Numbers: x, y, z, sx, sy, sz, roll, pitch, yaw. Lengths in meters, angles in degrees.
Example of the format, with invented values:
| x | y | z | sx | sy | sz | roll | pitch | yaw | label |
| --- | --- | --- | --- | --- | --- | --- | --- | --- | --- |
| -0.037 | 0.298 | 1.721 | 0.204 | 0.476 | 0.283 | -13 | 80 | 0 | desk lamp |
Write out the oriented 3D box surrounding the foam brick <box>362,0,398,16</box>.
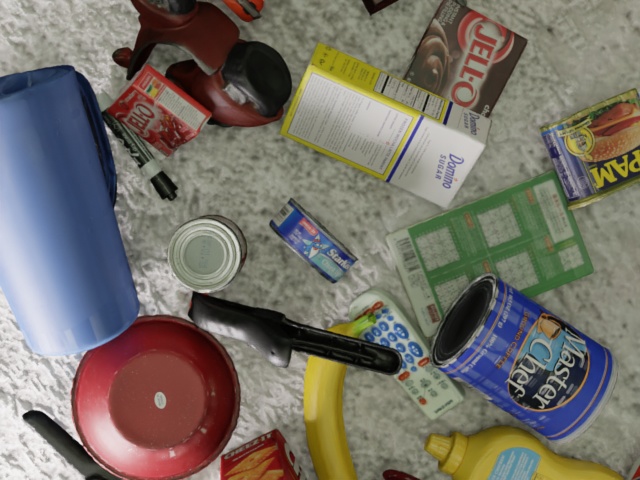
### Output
| x | y | z | sx | sy | sz | roll | pitch | yaw | label |
| --- | --- | --- | --- | --- | --- | --- | --- | --- | --- |
| 0.053 | -0.261 | 1.000 | 0.051 | 0.053 | 0.078 | -28 | 92 | 0 | foam brick |

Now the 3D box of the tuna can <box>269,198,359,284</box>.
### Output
| x | y | z | sx | sy | sz | roll | pitch | yaw | label |
| --- | --- | --- | --- | --- | --- | --- | --- | --- | --- |
| -0.007 | 0.001 | 0.992 | 0.086 | 0.086 | 0.034 | 42 | 92 | -3 | tuna can |

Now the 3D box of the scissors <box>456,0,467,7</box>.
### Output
| x | y | z | sx | sy | sz | roll | pitch | yaw | label |
| --- | --- | --- | --- | --- | --- | --- | --- | --- | --- |
| 0.077 | -0.310 | 1.004 | 0.096 | 0.016 | 0.202 | -8 | 83 | 5 | scissors |

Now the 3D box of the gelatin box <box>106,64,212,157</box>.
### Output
| x | y | z | sx | sy | sz | roll | pitch | yaw | label |
| --- | --- | --- | --- | --- | --- | --- | --- | --- | --- |
| -0.149 | -0.116 | 0.976 | 0.073 | 0.089 | 0.030 | 38 | 67 | -16 | gelatin box |

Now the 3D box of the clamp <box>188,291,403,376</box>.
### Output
| x | y | z | sx | sy | sz | roll | pitch | yaw | label |
| --- | --- | --- | --- | --- | --- | --- | --- | --- | --- |
| -0.051 | 0.081 | 0.954 | 0.210 | 0.164 | 0.036 | 15 | 91 | 34 | clamp |

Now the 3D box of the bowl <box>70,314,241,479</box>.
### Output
| x | y | z | sx | sy | sz | roll | pitch | yaw | label |
| --- | --- | --- | --- | --- | --- | --- | --- | --- | --- |
| -0.152 | 0.148 | 0.994 | 0.162 | 0.055 | 0.162 | 1 | 83 | -9 | bowl |

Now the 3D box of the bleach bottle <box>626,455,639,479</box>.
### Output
| x | y | z | sx | sy | sz | roll | pitch | yaw | label |
| --- | --- | --- | --- | --- | --- | --- | --- | --- | --- |
| 0.321 | 0.257 | 1.015 | 0.068 | 0.103 | 0.251 | 22 | 84 | -24 | bleach bottle |

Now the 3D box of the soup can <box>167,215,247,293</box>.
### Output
| x | y | z | sx | sy | sz | roll | pitch | yaw | label |
| --- | --- | --- | --- | --- | --- | --- | --- | --- | --- |
| -0.102 | 0.011 | 0.982 | 0.068 | 0.102 | 0.068 | 0 | 92 | -2 | soup can |

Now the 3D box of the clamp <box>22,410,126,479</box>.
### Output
| x | y | z | sx | sy | sz | roll | pitch | yaw | label |
| --- | --- | --- | --- | --- | --- | --- | --- | --- | --- |
| -0.218 | 0.226 | 1.019 | 0.171 | 0.039 | 0.120 | 4 | 97 | -8 | clamp |

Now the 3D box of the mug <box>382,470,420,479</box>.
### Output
| x | y | z | sx | sy | sz | roll | pitch | yaw | label |
| --- | --- | --- | --- | --- | --- | --- | --- | --- | --- |
| 0.089 | 0.280 | 1.013 | 0.117 | 0.093 | 0.081 | 24 | 98 | -39 | mug |

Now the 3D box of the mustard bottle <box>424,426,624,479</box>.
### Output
| x | y | z | sx | sy | sz | roll | pitch | yaw | label |
| --- | --- | --- | --- | --- | --- | --- | --- | --- | --- |
| 0.189 | 0.232 | 1.020 | 0.191 | 0.058 | 0.096 | 25 | 100 | -3 | mustard bottle |

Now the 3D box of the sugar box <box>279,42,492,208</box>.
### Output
| x | y | z | sx | sy | sz | roll | pitch | yaw | label |
| --- | --- | --- | --- | --- | --- | --- | --- | --- | --- |
| 0.060 | -0.105 | 0.988 | 0.176 | 0.093 | 0.048 | 23 | 47 | -4 | sugar box |

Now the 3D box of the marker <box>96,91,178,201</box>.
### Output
| x | y | z | sx | sy | sz | roll | pitch | yaw | label |
| --- | --- | --- | --- | --- | --- | --- | --- | --- | --- |
| -0.176 | -0.088 | 1.018 | 0.020 | 0.020 | 0.121 | -37 | 93 | 0 | marker |

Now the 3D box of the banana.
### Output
| x | y | z | sx | sy | sz | roll | pitch | yaw | label |
| --- | --- | --- | --- | --- | --- | --- | --- | --- | --- |
| 0.014 | 0.164 | 1.013 | 0.037 | 0.070 | 0.198 | 0 | 94 | -45 | banana |

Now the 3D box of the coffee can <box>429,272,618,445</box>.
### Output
| x | y | z | sx | sy | sz | roll | pitch | yaw | label |
| --- | --- | --- | --- | --- | --- | --- | --- | --- | --- |
| 0.187 | 0.109 | 0.986 | 0.140 | 0.103 | 0.103 | 33 | 91 | -10 | coffee can |

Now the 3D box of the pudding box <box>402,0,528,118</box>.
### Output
| x | y | z | sx | sy | sz | roll | pitch | yaw | label |
| --- | --- | --- | --- | --- | --- | --- | --- | --- | --- |
| 0.131 | -0.160 | 1.013 | 0.090 | 0.039 | 0.113 | 27 | 91 | -3 | pudding box |

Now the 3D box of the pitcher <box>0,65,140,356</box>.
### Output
| x | y | z | sx | sy | sz | roll | pitch | yaw | label |
| --- | --- | --- | --- | --- | --- | --- | --- | --- | --- |
| -0.240 | -0.029 | 0.951 | 0.149 | 0.145 | 0.243 | -20 | 111 | -14 | pitcher |

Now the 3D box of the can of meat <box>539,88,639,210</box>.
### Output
| x | y | z | sx | sy | sz | roll | pitch | yaw | label |
| --- | --- | --- | --- | --- | --- | --- | --- | --- | --- |
| 0.268 | -0.086 | 1.008 | 0.102 | 0.057 | 0.084 | -23 | 90 | -9 | can of meat |

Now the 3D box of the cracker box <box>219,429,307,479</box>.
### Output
| x | y | z | sx | sy | sz | roll | pitch | yaw | label |
| --- | --- | --- | --- | --- | --- | --- | --- | --- | --- |
| -0.024 | 0.270 | 0.939 | 0.072 | 0.214 | 0.164 | -26 | 93 | -3 | cracker box |

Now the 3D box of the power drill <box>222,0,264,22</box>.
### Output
| x | y | z | sx | sy | sz | roll | pitch | yaw | label |
| --- | --- | --- | --- | --- | --- | --- | --- | --- | --- |
| -0.047 | -0.308 | 0.975 | 0.188 | 0.057 | 0.184 | -44 | 63 | 8 | power drill |
